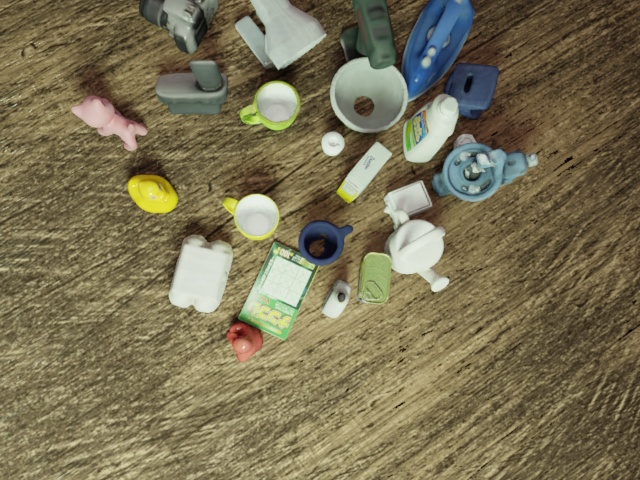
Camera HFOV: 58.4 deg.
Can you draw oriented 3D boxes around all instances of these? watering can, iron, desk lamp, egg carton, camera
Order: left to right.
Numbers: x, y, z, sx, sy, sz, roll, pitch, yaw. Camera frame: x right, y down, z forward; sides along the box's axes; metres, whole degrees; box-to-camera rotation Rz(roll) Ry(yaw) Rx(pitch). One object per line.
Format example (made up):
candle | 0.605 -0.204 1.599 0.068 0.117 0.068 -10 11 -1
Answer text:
camera | -0.303 -0.496 1.214 0.137 0.143 0.100 24 -9 -1
egg carton | -0.239 0.068 1.160 0.107 0.150 0.069 13 -8 -3
desk lamp | -0.088 -0.430 1.165 0.118 0.203 0.213 -37 -4 -8
watering can | 0.199 0.016 1.138 0.173 0.101 0.194 41 -8 2
iron | 0.251 -0.427 1.228 0.118 0.258 0.141 26 -9 0

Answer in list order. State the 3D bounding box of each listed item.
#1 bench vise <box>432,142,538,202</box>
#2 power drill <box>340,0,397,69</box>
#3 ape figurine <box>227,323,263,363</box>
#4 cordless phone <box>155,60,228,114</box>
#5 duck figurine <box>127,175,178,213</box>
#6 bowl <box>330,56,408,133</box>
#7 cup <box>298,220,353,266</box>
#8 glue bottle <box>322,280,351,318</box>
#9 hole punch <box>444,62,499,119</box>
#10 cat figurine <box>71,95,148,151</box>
bench vise | 0.345 -0.161 1.160 0.207 0.121 0.219 -31 -5 -8
power drill | 0.094 -0.448 1.184 0.075 0.230 0.208 -16 -6 -6
ape figurine | -0.152 0.204 1.137 0.076 0.078 0.092 4 -8 -4
cordless phone | -0.263 -0.325 1.152 0.147 0.094 0.185 -6 -7 -5
duck figurine | -0.346 -0.101 1.166 0.104 0.077 0.086 27 -9 0
bowl | 0.101 -0.302 1.233 0.167 0.167 0.074 0 -8 -4
cup | 0.011 0.004 1.175 0.118 0.092 0.095 -28 -5 -7
glue bottle | 0.036 0.114 1.123 0.037 0.078 0.173 23 -9 -1
hole punch | 0.324 -0.328 1.246 0.101 0.109 0.091 17 -9 -2
cat figurine | -0.428 -0.247 1.163 0.128 0.067 0.117 26 -9 0
